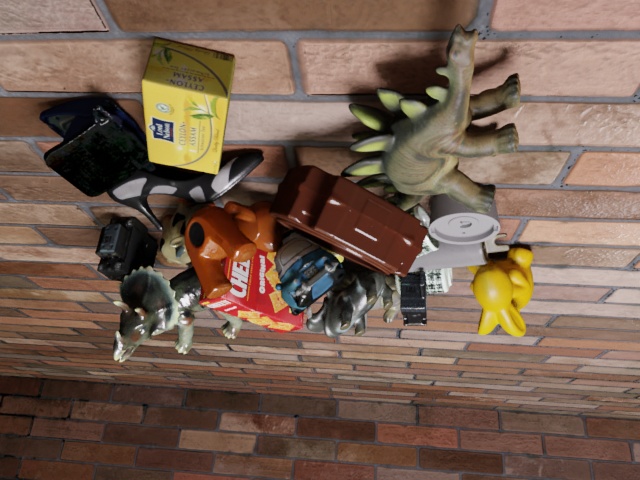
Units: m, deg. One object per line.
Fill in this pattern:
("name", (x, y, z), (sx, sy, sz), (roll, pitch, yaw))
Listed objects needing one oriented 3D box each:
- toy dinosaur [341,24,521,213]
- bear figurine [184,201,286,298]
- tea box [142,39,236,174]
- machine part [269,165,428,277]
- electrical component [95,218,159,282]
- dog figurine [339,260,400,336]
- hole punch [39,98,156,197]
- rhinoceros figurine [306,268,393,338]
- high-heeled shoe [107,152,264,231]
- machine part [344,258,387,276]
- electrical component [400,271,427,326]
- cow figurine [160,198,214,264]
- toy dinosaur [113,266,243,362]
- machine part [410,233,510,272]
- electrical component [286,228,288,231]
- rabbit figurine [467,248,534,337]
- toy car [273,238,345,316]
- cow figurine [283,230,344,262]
("toy dinosaur", (0.132, -0.106, 0.695), (0.199, 0.105, 0.471), (9, 161, 9))
("bear figurine", (-0.111, 0.001, 0.846), (0.196, 0.132, 0.120), (-3, 138, -52))
("tea box", (-0.164, -0.158, 0.671), (0.098, 0.068, 0.169), (9, 155, -9))
("machine part", (0.035, -0.025, 0.781), (0.201, 0.087, 0.201), (27, 178, -17))
("electrical component", (-0.373, 0.023, 1.039), (0.058, 0.115, 0.134), (-3, 155, 13))
("dog figurine", (0.086, 0.083, 1.123), (0.172, 0.121, 0.190), (-36, 125, -8))
("hole punch", (-0.308, -0.138, 0.742), (0.116, 0.092, 0.142), (-29, 147, 1))
("rhinoceros figurine", (0.049, 0.123, 1.022), (0.190, 0.112, 0.073), (-42, 143, 25))
("high-heeled shoe", (-0.215, -0.113, 0.816), (0.249, 0.086, 0.145), (-29, 104, 16))
("machine part", (0.088, 0.036, 1.052), (0.138, 0.039, 0.084), (22, 168, -36))
("electrical component", (0.172, 0.101, 0.981), (0.048, 0.075, 0.119), (-2, 148, 14))
("cow figurine", (-0.227, -0.007, 0.934), (0.085, 0.127, 0.195), (15, 155, -27))
("toy dinosaur", (-0.225, 0.106, 1.055), (0.405, 0.131, 0.192), (-21, 139, -30))
("machine part", (0.208, 0.014, 0.955), (0.243, 0.079, 0.079), (-7, 152, 27))
("electrical component", (-0.101, -0.034, 0.974), (0.063, 0.021, 0.094), (-10, 150, 28))
("rabbit figurine", (0.317, 0.092, 0.973), (0.122, 0.162, 0.173), (0, 174, 27))
("toy car", (-0.027, 0.048, 0.839), (0.109, 0.103, 0.161), (-38, 172, -8))
("cow figurine", (0.000, -0.002, 0.955), (0.167, 0.098, 0.068), (-27, 143, 9))
